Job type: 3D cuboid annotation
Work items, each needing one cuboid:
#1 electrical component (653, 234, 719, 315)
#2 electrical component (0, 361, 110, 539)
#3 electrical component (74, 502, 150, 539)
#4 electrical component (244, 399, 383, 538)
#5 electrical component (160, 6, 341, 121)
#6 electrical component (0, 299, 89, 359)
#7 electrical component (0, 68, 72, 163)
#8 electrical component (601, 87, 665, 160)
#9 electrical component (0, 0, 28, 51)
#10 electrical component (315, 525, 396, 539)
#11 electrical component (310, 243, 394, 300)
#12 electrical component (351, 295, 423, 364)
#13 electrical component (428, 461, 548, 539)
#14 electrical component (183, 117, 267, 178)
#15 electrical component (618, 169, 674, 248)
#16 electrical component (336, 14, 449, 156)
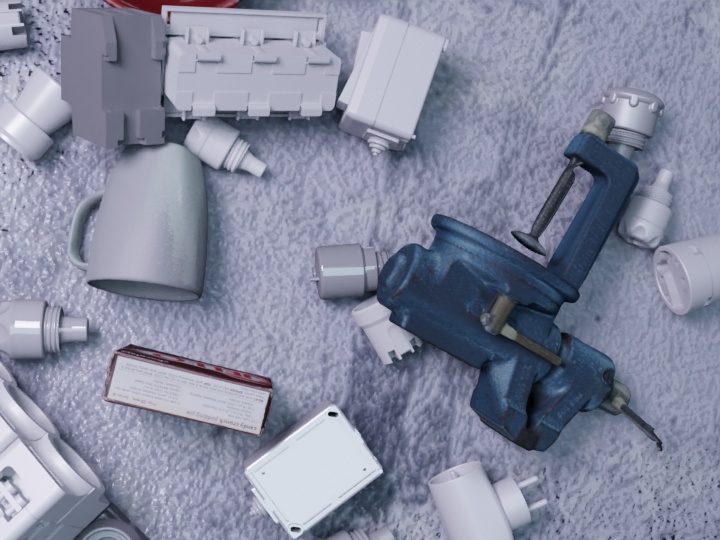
[{"bbox_3d":[0.260,0.002,0.828,0.047,0.055,0.055,-16,89,-11],"label":"electrical component"},{"bbox_3d":[-0.244,0.115,0.723,0.062,0.089,0.150,-44,73,-7],"label":"electrical component"},{"bbox_3d":[-0.178,0.198,0.766,0.048,0.055,0.066,-45,93,-7],"label":"electrical component"},{"bbox_3d":[-0.041,0.146,0.782,0.096,0.061,0.061,-36,92,-7],"label":"electrical component"},{"bbox_3d":[-0.080,-0.142,0.765,0.121,0.063,0.078,-4,120,-26],"label":"electrical component"},{"bbox_3d":[-0.227,0.043,0.774,0.062,0.043,0.043,1,87,-8],"label":"electrical component"},{"bbox_3d":[-0.235,-0.112,0.779,0.045,0.045,0.055,41,84,-3],"label":"electrical component"},{"bbox_3d":[0.206,-0.108,0.832,0.048,0.048,0.062,14,93,-6],"label":"electrical component"},{"bbox_3d":[-0.268,-0.177,0.781,0.046,0.040,0.040,-9,88,-13],"label":"electrical component"},{"bbox_3d":[-0.003,0.210,0.792,0.062,0.048,0.048,-25,91,-14],"label":"electrical component"},{"bbox_3d":[0.000,0.000,0.804,0.078,0.040,0.040,-4,88,-7],"label":"electrical component"},{"bbox_3d":[0.021,0.042,0.806,0.040,0.040,0.046,-29,97,-7],"label":"electrical component"},{"bbox_3d":[0.102,0.180,0.806,0.079,0.043,0.077,-22,90,-7],"label":"electrical component"},{"bbox_3d":[-0.098,-0.089,0.799,0.061,0.035,0.035,31,84,-8],"label":"electrical component"},{"bbox_3d":[0.227,-0.049,0.836,0.035,0.035,0.061,27,83,-5],"label":"electrical component"},{"bbox_3d":[0.018,-0.133,0.801,0.061,0.062,0.096,20,85,-5],"label":"electrical component"}]
